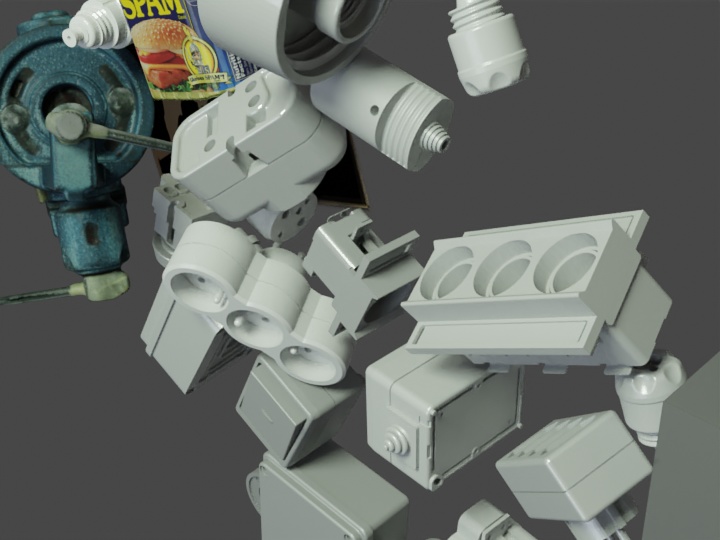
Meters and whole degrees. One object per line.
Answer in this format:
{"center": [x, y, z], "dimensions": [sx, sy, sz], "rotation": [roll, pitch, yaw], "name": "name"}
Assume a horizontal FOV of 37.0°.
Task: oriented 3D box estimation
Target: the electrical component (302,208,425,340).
{"center": [0.000, 0.000, 0.666], "dimensions": [0.063, 0.042, 0.081], "rotation": [50, 143, 20], "name": "electrical component"}

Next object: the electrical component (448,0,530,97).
{"center": [0.058, -0.117, 0.519], "dimensions": [0.035, 0.035, 0.061], "rotation": [-7, 106, 52], "name": "electrical component"}

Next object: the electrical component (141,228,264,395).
{"center": [-0.107, 0.030, 0.785], "dimensions": [0.057, 0.078, 0.113], "rotation": [48, 143, 11], "name": "electrical component"}

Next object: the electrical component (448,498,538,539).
{"center": [0.089, 0.191, 0.679], "dimensions": [0.057, 0.058, 0.078], "rotation": [34, 137, 35], "name": "electrical component"}

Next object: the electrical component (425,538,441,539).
{"center": [0.045, 0.226, 0.756], "dimensions": [0.078, 0.057, 0.058], "rotation": [-25, 94, 55], "name": "electrical component"}

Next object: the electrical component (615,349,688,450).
{"center": [0.150, 0.072, 0.541], "dimensions": [0.035, 0.035, 0.061], "rotation": [6, 122, 48], "name": "electrical component"}

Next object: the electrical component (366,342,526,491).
{"center": [0.042, 0.075, 0.620], "dimensions": [0.061, 0.096, 0.061], "rotation": [30, 135, 39], "name": "electrical component"}

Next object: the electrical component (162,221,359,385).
{"center": [-0.057, 0.010, 0.714], "dimensions": [0.138, 0.073, 0.052], "rotation": [35, 141, -18], "name": "electrical component"}

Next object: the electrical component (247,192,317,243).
{"center": [-0.061, -0.050, 0.701], "dimensions": [0.055, 0.045, 0.045], "rotation": [42, 141, 23], "name": "electrical component"}

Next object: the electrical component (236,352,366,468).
{"center": [-0.048, 0.096, 0.773], "dimensions": [0.061, 0.061, 0.096], "rotation": [48, 143, 17], "name": "electrical component"}

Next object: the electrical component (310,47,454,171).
{"center": [0.016, -0.087, 0.583], "dimensions": [0.081, 0.043, 0.043], "rotation": [37, 138, 28], "name": "electrical component"}

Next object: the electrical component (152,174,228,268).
{"center": [-0.127, -0.031, 0.795], "dimensions": [0.066, 0.048, 0.055], "rotation": [38, 131, 28], "name": "electrical component"}

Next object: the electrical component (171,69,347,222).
{"center": [-0.057, -0.074, 0.638], "dimensions": [0.095, 0.053, 0.059], "rotation": [-28, 133, 24], "name": "electrical component"}

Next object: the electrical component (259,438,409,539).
{"center": [-0.021, 0.192, 0.812], "dimensions": [0.109, 0.056, 0.108], "rotation": [32, 136, 33], "name": "electrical component"}

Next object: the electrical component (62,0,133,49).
{"center": [-0.169, -0.168, 0.725], "dimensions": [0.040, 0.078, 0.040], "rotation": [18, 127, 25], "name": "electrical component"}

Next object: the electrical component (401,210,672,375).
{"center": [0.089, 0.016, 0.544], "dimensions": [0.063, 0.078, 0.121], "rotation": [43, 153, -28], "name": "electrical component"}

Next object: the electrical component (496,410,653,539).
{"center": [0.123, 0.121, 0.576], "dimensions": [0.075, 0.047, 0.083], "rotation": [56, 165, 4], "name": "electrical component"}

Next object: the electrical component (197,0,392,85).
{"center": [-0.022, -0.145, 0.538], "dimensions": [0.060, 0.108, 0.108], "rotation": [35, 138, 22], "name": "electrical component"}
